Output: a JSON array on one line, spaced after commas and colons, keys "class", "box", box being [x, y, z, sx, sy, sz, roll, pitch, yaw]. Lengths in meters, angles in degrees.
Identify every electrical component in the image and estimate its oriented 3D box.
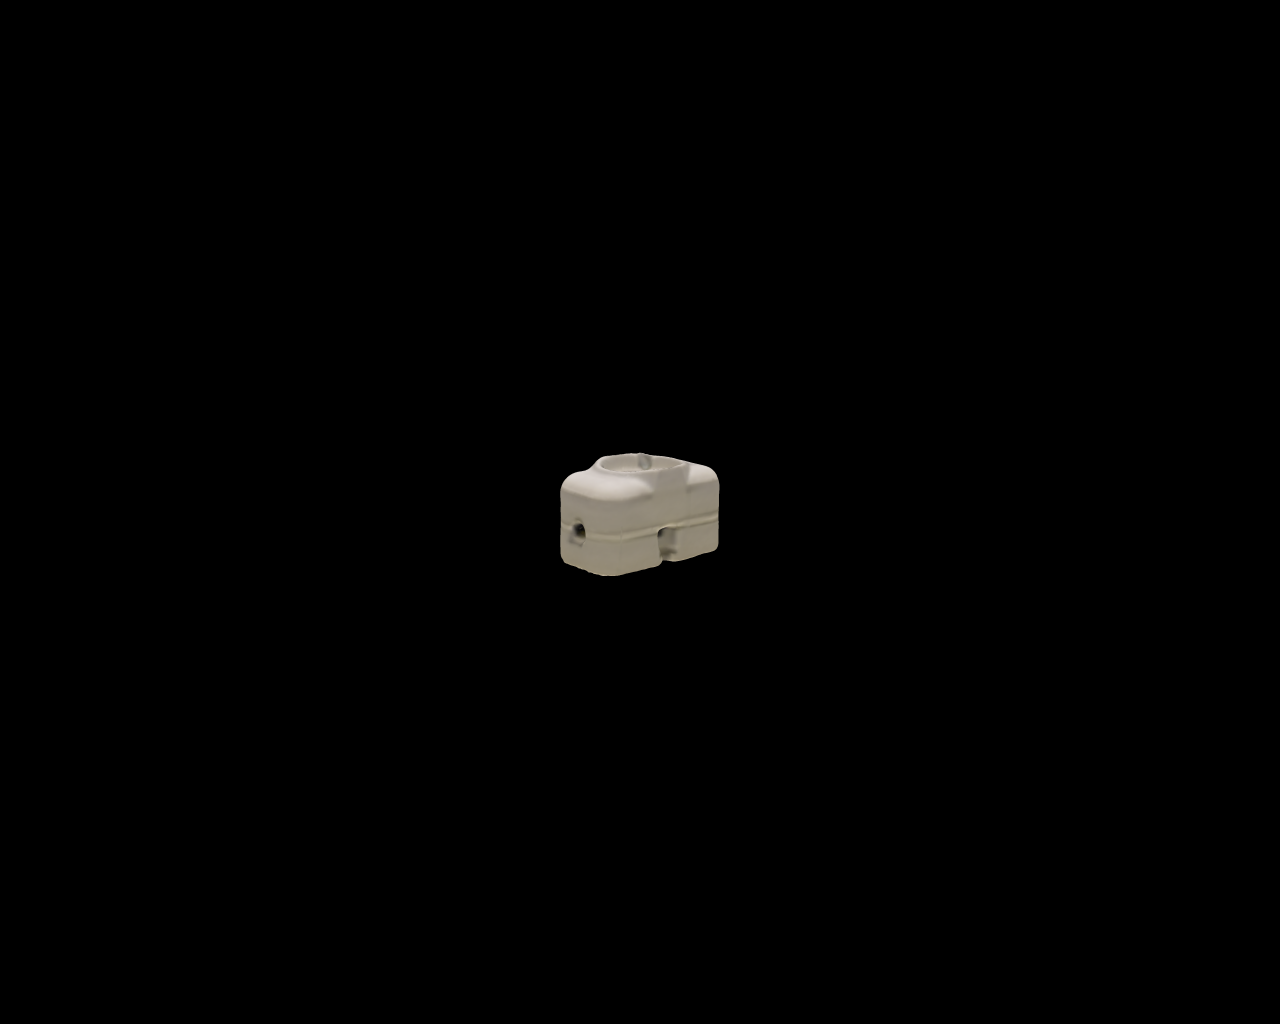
[{"class": "electrical component", "box": [0.001, -0.003, 0.650, 0.095, 0.059, 0.054, -11, 18, -37]}]
